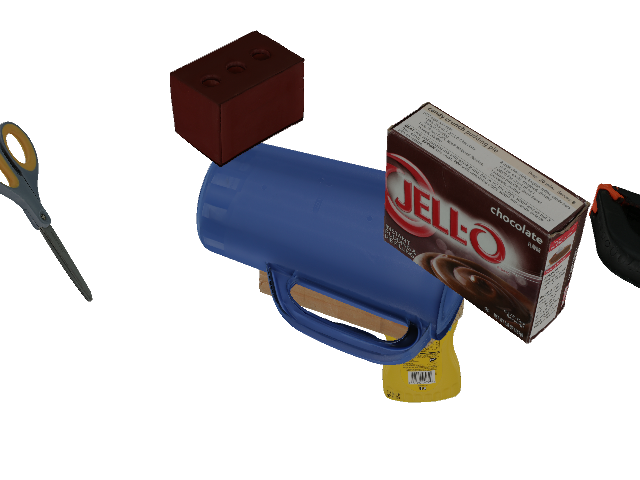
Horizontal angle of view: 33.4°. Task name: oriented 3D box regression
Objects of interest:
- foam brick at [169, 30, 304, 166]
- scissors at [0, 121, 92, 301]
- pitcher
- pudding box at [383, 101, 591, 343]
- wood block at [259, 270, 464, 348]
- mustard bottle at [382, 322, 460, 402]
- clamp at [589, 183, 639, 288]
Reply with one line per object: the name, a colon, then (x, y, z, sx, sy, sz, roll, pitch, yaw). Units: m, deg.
foam brick: (-0.056, -0.097, 0.724, 0.078, 0.051, 0.053, -34, 54, -30)
scissors: (-0.280, -0.038, 1.073, 0.016, 0.201, 0.096, -24, 28, 25)
pitcher: (0.014, 0.000, 0.942, 0.243, 0.145, 0.149, 17, 21, 16)
pudding box: (0.086, -0.010, 0.581, 0.114, 0.090, 0.039, 35, 59, 28)
wood block: (0.043, 0.030, 1.137, 0.206, 0.091, 0.090, 17, 30, 28)
mustard bottle: (0.119, 0.100, 1.293, 0.096, 0.192, 0.058, -3, 21, 6)
clamp: (0.251, 0.020, 0.711, 0.120, 0.039, 0.171, -5, 45, -25)
